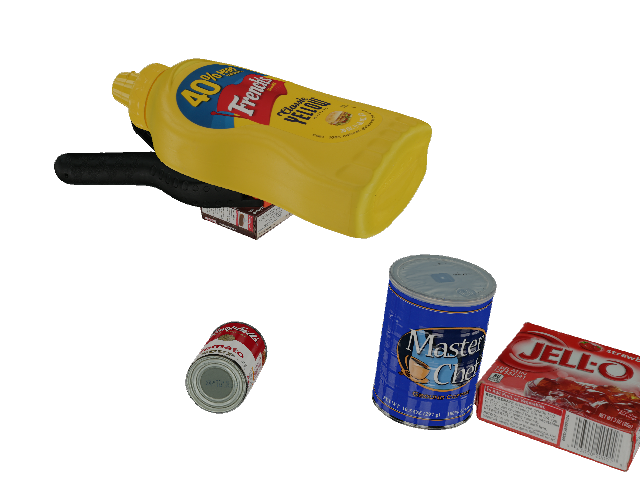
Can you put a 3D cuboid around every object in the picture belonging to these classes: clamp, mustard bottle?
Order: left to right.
[{"bbox_3d":[-0.121,-0.058,0.847,0.172,0.039,0.120,20,42,28],"label":"clamp"},{"bbox_3d":[-0.039,-0.063,0.620,0.192,0.058,0.096,20,38,21],"label":"mustard bottle"}]

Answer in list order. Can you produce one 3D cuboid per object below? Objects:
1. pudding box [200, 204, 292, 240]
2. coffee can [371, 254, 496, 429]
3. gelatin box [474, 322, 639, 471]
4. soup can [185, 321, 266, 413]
[{"bbox_3d":[-0.079,-0.051,1.310,0.090,0.039,0.113,20,40,30],"label":"pudding box"},{"bbox_3d":[0.109,0.098,1.042,0.103,0.140,0.103,5,23,-2],"label":"coffee can"},{"bbox_3d":[0.141,0.084,0.596,0.089,0.030,0.073,17,32,27],"label":"gelatin box"},{"bbox_3d":[-0.101,0.136,1.149,0.068,0.068,0.102,0,15,9],"label":"soup can"}]
